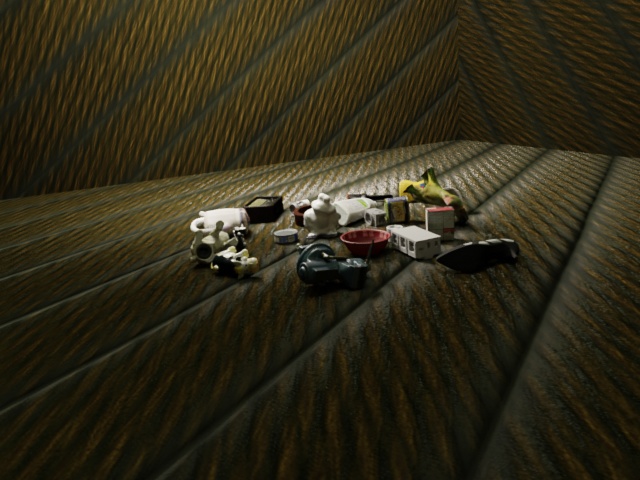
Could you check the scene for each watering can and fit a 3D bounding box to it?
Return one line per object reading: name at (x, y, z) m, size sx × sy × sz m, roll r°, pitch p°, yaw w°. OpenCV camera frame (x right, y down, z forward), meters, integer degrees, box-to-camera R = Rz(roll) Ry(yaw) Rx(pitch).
watering can at (-0.385, -0.076, 2.004) m, size 0.224 × 0.103 × 0.352 m, roll -6°, pitch 17°, yaw -8°

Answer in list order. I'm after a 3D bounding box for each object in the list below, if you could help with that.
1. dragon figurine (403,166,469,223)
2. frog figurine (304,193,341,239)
dragon figurine at (0.434, -0.139, 1.886) m, size 0.122 × 0.244 × 0.409 m, roll -46°, pitch -6°, yaw 3°
frog figurine at (0.006, -0.094, 1.860) m, size 0.137 × 0.158 × 0.124 m, roll 2°, pitch 15°, yaw 24°
